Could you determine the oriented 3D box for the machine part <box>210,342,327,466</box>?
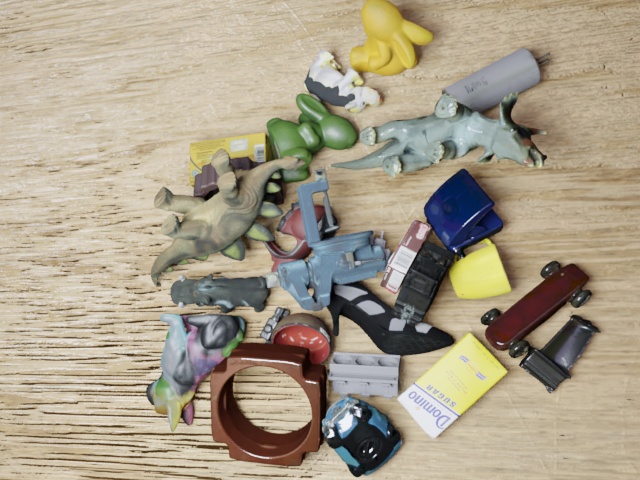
[{"bbox_3d":[-0.090,0.290,0.965,0.202,0.087,0.200,2,100,11],"label":"machine part"}]

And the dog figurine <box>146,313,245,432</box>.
[{"bbox_3d":[-0.240,0.251,1.033,0.192,0.108,0.219,0,82,10],"label":"dog figurine"}]

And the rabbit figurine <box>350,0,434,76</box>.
[{"bbox_3d":[0.129,-0.392,1.048,0.162,0.173,0.122,35,84,22],"label":"rabbit figurine"}]

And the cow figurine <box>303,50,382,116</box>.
[{"bbox_3d":[0.043,-0.305,1.102,0.167,0.068,0.098,42,99,21],"label":"cow figurine"}]

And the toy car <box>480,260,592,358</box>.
[{"bbox_3d":[0.378,0.120,0.940,0.202,0.053,0.089,-40,52,1],"label":"toy car"}]

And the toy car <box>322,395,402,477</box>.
[{"bbox_3d":[0.060,0.328,0.939,0.109,0.161,0.103,-44,28,-4],"label":"toy car"}]

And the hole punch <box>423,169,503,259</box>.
[{"bbox_3d":[0.252,-0.052,0.969,0.116,0.092,0.142,-30,50,5],"label":"hole punch"}]

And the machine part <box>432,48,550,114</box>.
[{"bbox_3d":[0.326,-0.293,1.028,0.243,0.079,0.079,-25,74,6],"label":"machine part"}]

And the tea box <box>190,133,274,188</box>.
[{"bbox_3d":[-0.182,-0.159,1.123,0.170,0.068,0.098,-4,77,13],"label":"tea box"}]

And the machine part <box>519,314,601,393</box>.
[{"bbox_3d":[0.415,0.188,0.925,0.139,0.039,0.084,-47,67,2],"label":"machine part"}]

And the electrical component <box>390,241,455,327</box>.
[{"bbox_3d":[0.186,0.072,0.952,0.058,0.134,0.114,28,129,14],"label":"electrical component"}]

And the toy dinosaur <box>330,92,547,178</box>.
[{"bbox_3d":[0.214,-0.184,0.993,0.405,0.192,0.131,2,97,50],"label":"toy dinosaur"}]

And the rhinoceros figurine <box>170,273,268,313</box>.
[{"bbox_3d":[-0.194,0.105,1.048,0.190,0.112,0.073,0,80,5],"label":"rhinoceros figurine"}]

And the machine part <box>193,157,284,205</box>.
[{"bbox_3d":[-0.157,-0.100,1.053,0.179,0.179,0.056,-8,69,11],"label":"machine part"}]

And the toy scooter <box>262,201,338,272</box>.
[{"bbox_3d":[-0.059,-0.008,1.061,0.135,0.075,0.184,36,92,20],"label":"toy scooter"}]

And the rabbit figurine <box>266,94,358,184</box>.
[{"bbox_3d":[-0.014,-0.207,1.089,0.170,0.121,0.159,-16,67,-9],"label":"rabbit figurine"}]

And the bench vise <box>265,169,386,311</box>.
[{"bbox_3d":[-0.001,-0.003,0.954,0.224,0.129,0.240,-11,91,-1],"label":"bench vise"}]

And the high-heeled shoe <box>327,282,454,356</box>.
[{"bbox_3d":[0.122,0.130,1.006,0.249,0.086,0.145,8,49,-2],"label":"high-heeled shoe"}]

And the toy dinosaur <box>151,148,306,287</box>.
[{"bbox_3d":[-0.199,-0.027,0.984,0.471,0.198,0.105,-28,54,29],"label":"toy dinosaur"}]

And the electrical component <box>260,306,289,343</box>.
[{"bbox_3d":[-0.091,0.172,1.033,0.021,0.063,0.094,28,86,18],"label":"electrical component"}]
